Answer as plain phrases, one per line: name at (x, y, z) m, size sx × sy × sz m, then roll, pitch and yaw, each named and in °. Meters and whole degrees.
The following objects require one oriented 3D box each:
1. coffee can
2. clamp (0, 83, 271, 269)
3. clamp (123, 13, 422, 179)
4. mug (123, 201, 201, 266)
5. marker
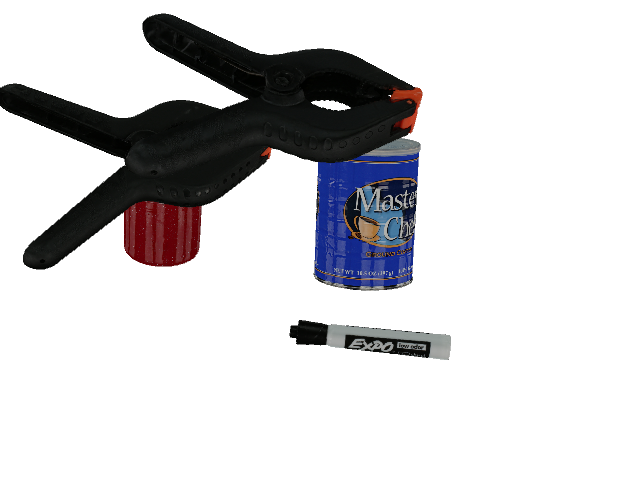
coffee can at (0.046, -0.031, 1.076) m, size 0.103 × 0.140 × 0.103 m, roll 2°, pitch 13°, yaw -1°
clamp at (-0.137, -0.054, 0.808) m, size 0.209 × 0.164 × 0.036 m, roll -3°, pitch -31°, yaw -13°
clamp at (-0.030, -0.073, 0.609) m, size 0.171 × 0.120 × 0.039 m, roll 9°, pitch -32°, yaw 2°
mug at (-0.172, -0.030, 1.150) m, size 0.093 × 0.081 × 0.117 m, roll -4°, pitch 29°, yaw -19°
marker at (0.037, 0.074, 0.804) m, size 0.121 × 0.020 × 0.020 m, roll 6°, pitch 0°, yaw 1°
